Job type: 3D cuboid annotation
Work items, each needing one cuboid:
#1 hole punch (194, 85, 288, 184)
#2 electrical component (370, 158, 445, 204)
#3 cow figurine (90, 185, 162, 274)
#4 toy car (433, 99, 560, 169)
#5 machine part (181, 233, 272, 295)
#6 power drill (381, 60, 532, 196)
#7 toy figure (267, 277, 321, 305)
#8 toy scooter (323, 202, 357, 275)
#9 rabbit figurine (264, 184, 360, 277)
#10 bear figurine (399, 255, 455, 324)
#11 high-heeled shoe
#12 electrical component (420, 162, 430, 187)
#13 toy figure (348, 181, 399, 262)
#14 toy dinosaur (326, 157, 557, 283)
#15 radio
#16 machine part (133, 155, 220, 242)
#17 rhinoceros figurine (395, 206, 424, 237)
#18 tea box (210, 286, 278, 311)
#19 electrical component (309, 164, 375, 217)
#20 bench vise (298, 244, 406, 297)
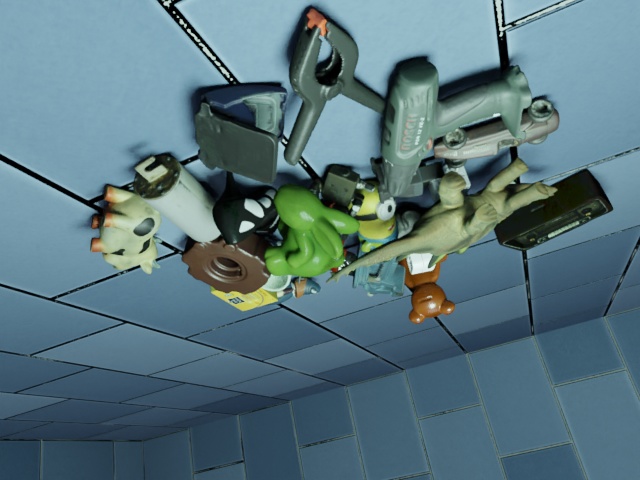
[{"bbox_3d":[-0.102,-0.150,0.718,0.116,0.092,0.142,16,155,0],"label":"hole punch"},{"bbox_3d":[0.150,-0.111,0.906,0.119,0.075,0.047,-11,156,6],"label":"electrical component"},{"bbox_3d":[-0.318,-0.008,0.907,0.127,0.085,0.195,10,147,-28],"label":"cow figurine"},{"bbox_3d":[0.287,-0.165,0.876,0.202,0.053,0.089,-17,162,8],"label":"toy car"},{"bbox_3d":[-0.175,0.038,1.026,0.179,0.056,0.179,7,141,6],"label":"machine part"},{"bbox_3d":[0.189,-0.165,0.782,0.207,0.086,0.231,-9,142,4],"label":"power drill"},{"bbox_3d":[-0.074,0.123,1.322,0.154,0.064,0.057,-13,118,-10],"label":"toy figure"},{"bbox_3d":[-0.002,-0.003,1.050,0.135,0.075,0.183,9,138,20],"label":"toy scooter"},{"bbox_3d":[-0.024,-0.014,0.891,0.159,0.121,0.170,17,145,24],"label":"rabbit figurine"},{"bbox_3d":[0.252,0.100,1.257,0.120,0.196,0.131,-26,153,21],"label":"bear figurine"},{"bbox_3d":[-0.109,-0.020,0.897,0.086,0.145,0.248,-16,153,11],"label":"high-heeled shoe"},{"bbox_3d":[0.167,-0.110,0.979,0.063,0.021,0.094,-11,156,-1],"label":"electrical component"},{"bbox_3d":[0.102,-0.032,1.004,0.089,0.082,0.180,-7,142,5],"label":"toy figure"},{"bbox_3d":[0.230,-0.026,0.938,0.471,0.105,0.198,-15,155,-23],"label":"toy dinosaur"},{"bbox_3d":[0.510,-0.056,1.186,0.230,0.073,0.131,-30,150,35],"label":"radio"},{"bbox_3d":[-0.214,-0.060,0.844,0.079,0.079,0.243,-17,156,9],"label":"machine part"},{"bbox_3d":[0.225,-0.033,1.120,0.190,0.073,0.112,7,139,-31],"label":"rhinoceros figurine"},{"bbox_3d":[-0.171,0.100,1.216,0.098,0.068,0.169,-18,156,11],"label":"tea box"},{"bbox_3d":[0.034,-0.080,0.910,0.102,0.045,0.078,26,140,-1],"label":"electrical component"},{"bbox_3d":[0.074,0.057,1.191,0.241,0.129,0.223,9,164,2],"label":"bench vise"}]
